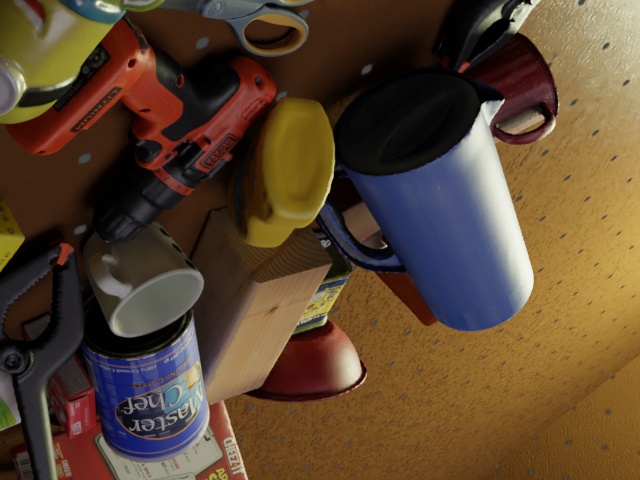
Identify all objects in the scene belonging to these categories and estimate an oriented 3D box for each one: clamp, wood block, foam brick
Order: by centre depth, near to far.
[{"bbox_3d":[-0.255,0.093,0.838,0.164,0.036,0.210,19,90,-27],"label":"clamp"},{"bbox_3d":[0.173,-0.213,0.932,0.120,0.039,0.172,1,140,-45],"label":"clamp"},{"bbox_3d":[-0.079,0.063,1.034,0.090,0.090,0.206,-14,148,-37],"label":"wood block"},{"bbox_3d":[0.021,-0.033,1.037,0.051,0.053,0.078,-33,154,-7],"label":"foam brick"}]

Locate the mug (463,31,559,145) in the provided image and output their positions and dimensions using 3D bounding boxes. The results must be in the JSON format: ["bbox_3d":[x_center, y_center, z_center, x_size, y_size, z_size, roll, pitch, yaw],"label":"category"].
[{"bbox_3d":[0.169,-0.128,0.989,0.081,0.117,0.093,-27,142,-8],"label":"mug"}]

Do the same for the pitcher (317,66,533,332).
[{"bbox_3d":[0.104,-0.023,0.972,0.145,0.149,0.242,-56,137,-27],"label":"pitcher"}]

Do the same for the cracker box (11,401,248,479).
[{"bbox_3d":[-0.182,0.252,1.066,0.213,0.164,0.072,-14,174,-36],"label":"cracker box"}]

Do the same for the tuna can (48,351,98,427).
[{"bbox_3d":[-0.233,0.143,1.044,0.086,0.034,0.086,-29,154,-15],"label":"tuna can"}]

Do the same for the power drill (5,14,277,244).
[{"bbox_3d":[-0.135,-0.077,0.755,0.184,0.057,0.187,-45,157,11],"label":"power drill"}]

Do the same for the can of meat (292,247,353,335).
[{"bbox_3d":[-0.024,0.053,1.125,0.101,0.057,0.084,-14,146,-39],"label":"can of meat"}]

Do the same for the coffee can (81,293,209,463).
[{"bbox_3d":[-0.158,0.118,0.967,0.102,0.103,0.140,-24,135,-24],"label":"coffee can"}]

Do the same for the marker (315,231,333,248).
[{"bbox_3d":[-0.007,0.001,1.100,0.120,0.020,0.020,-8,144,-45],"label":"marker"}]

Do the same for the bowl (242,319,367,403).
[{"bbox_3d":[-0.028,0.121,1.174,0.161,0.162,0.055,-14,111,-39],"label":"bowl"}]

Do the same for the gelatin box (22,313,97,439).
[{"bbox_3d":[-0.230,0.121,0.941,0.030,0.089,0.073,-25,153,-25],"label":"gelatin box"}]

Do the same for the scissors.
[{"bbox_3d":[-0.059,-0.175,0.728,0.096,0.016,0.201,-46,154,18],"label":"scissors"}]

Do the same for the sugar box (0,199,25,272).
[{"bbox_3d":[-0.297,0.010,0.713,0.093,0.048,0.175,-48,154,25],"label":"sugar box"}]

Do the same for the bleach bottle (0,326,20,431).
[{"bbox_3d":[-0.361,0.161,0.878,0.250,0.068,0.102,-25,151,-17],"label":"bleach bottle"}]

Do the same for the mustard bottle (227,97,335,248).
[{"bbox_3d":[-0.040,-0.044,0.875,0.058,0.096,0.192,4,168,-15],"label":"mustard bottle"}]
